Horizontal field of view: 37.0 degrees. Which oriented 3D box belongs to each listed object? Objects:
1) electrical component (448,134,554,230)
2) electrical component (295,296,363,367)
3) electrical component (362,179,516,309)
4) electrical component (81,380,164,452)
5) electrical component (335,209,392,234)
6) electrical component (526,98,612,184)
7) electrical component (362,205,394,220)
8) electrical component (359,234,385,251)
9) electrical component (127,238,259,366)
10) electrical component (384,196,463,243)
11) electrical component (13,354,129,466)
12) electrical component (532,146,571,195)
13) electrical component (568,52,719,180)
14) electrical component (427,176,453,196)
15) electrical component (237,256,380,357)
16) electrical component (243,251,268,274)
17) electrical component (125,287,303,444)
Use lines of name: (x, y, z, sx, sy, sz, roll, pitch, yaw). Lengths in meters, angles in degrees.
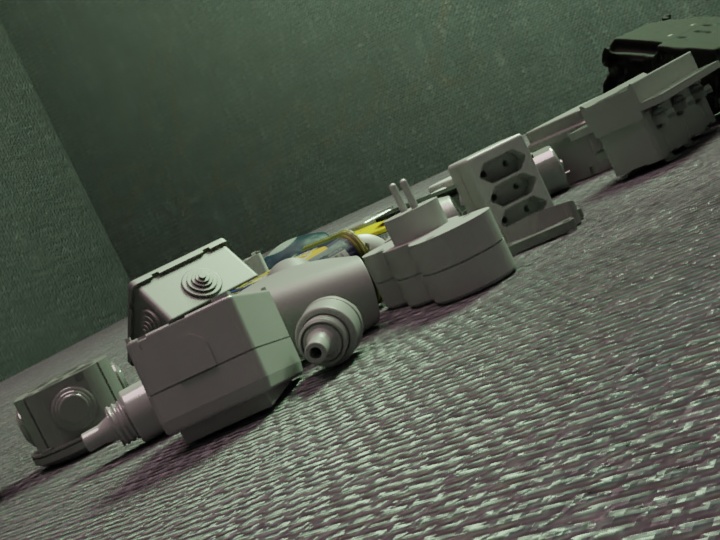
electrical component: (0.095, -0.054, 0.771, 0.047, 0.065, 0.077, -27, 5, -14)
electrical component: (-0.018, 0.036, 0.572, 0.035, 0.035, 0.061, -25, 7, 12)
electrical component: (0.038, -0.021, 0.660, 0.052, 0.073, 0.138, -27, 5, -18)
electrical component: (-0.132, 0.085, 0.624, 0.061, 0.035, 0.035, -29, 5, -12)
electrical component: (0.021, -0.030, 1.024, 0.077, 0.047, 0.066, -29, 6, -37)
electrical component: (0.214, -0.123, 0.977, 0.113, 0.057, 0.078, -29, 6, -41)
electrical component: (0.027, -0.037, 1.075, 0.040, 0.046, 0.040, -25, 5, 2)
electrical component: (0.000, 0.000, 0.827, 0.048, 0.048, 0.062, -27, -2, -14)
electrical component: (-0.125, 0.036, 0.809, 0.100, 0.048, 0.099, -29, -34, -35)
electrical component: (0.052, -0.022, 0.782, 0.055, 0.048, 0.066, -32, 3, 10)
electrical component: (-0.192, 0.095, 0.730, 0.080, 0.051, 0.080, -25, 5, 2)
electrical component: (0.143, -0.076, 0.928, 0.078, 0.040, 0.040, -25, 5, 6)
electrical component: (0.223, -0.117, 0.817, 0.079, 0.063, 0.121, -22, 6, 41)
electrical component: (0.089, -0.064, 1.037, 0.077, 0.047, 0.066, -28, 5, -23)
electrical component: (-0.037, 0.017, 0.665, 0.077, 0.043, 0.079, -18, 26, -11)
electrical component: (-0.110, 0.018, 1.090, 0.081, 0.063, 0.042, -26, 5, -18)
electrical component: (-0.072, 0.050, 0.577, 0.062, 0.061, 0.096, -25, -3, 9)
